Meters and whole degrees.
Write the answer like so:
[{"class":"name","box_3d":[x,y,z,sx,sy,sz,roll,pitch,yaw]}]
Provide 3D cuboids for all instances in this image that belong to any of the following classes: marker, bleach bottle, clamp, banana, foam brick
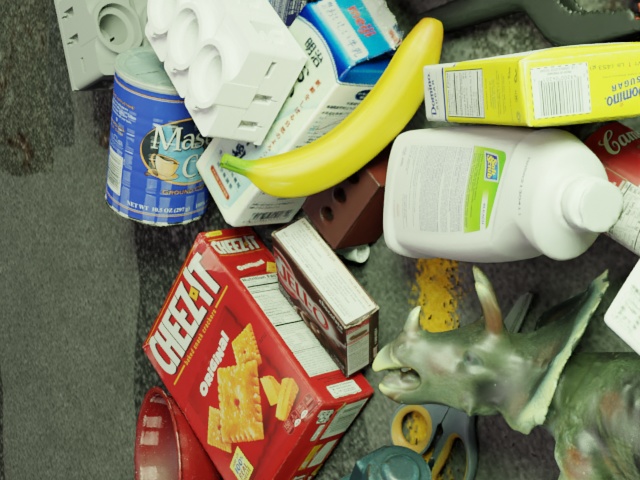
[{"class":"marker","box_3d":[-0.006,0.001,0.944,0.121,0.020,0.020,12,105,44]},{"class":"bleach bottle","box_3d":[0.117,-0.024,0.704,0.251,0.068,0.102,-159,71,-72]},{"class":"clamp","box_3d":[0.153,-0.182,0.738,0.210,0.036,0.165,46,127,36]},{"class":"banana","box_3d":[0.022,-0.087,0.811,0.198,0.069,0.037,-34,36,7]},{"class":"foam brick","box_3d":[0.033,-0.038,0.874,0.053,0.051,0.078,53,129,26]}]

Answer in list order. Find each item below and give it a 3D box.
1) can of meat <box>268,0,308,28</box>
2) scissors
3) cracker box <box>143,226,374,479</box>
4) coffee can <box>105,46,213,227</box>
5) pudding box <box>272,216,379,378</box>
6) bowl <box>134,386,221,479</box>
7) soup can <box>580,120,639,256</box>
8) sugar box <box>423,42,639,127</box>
[{"class":"can of meat","box_3d":[-0.060,-0.190,0.944,0.102,0.057,0.084,27,113,41]},{"class":"scissors","box_3d":[0.106,0.115,0.847,0.096,0.016,0.202,28,115,40]},{"class":"cracker box","box_3d":[-0.067,0.119,0.986,0.214,0.071,0.164,51,128,29]},{"class":"coffee can","box_3d":[-0.146,-0.098,1.002,0.103,0.102,0.140,35,127,37]},{"class":"pudding box","box_3d":[0.004,0.048,0.898,0.114,0.039,0.090,49,162,28]},{"class":"bowl","box_3d":[-0.140,0.227,1.071,0.162,0.055,0.162,-179,90,-65]},{"class":"soup can","box_3d":[0.210,-0.024,0.681,0.102,0.068,0.069,40,122,35]},{"class":"sugar box","box_3d":[0.136,-0.096,0.675,0.176,0.093,0.048,-158,62,-77]}]
